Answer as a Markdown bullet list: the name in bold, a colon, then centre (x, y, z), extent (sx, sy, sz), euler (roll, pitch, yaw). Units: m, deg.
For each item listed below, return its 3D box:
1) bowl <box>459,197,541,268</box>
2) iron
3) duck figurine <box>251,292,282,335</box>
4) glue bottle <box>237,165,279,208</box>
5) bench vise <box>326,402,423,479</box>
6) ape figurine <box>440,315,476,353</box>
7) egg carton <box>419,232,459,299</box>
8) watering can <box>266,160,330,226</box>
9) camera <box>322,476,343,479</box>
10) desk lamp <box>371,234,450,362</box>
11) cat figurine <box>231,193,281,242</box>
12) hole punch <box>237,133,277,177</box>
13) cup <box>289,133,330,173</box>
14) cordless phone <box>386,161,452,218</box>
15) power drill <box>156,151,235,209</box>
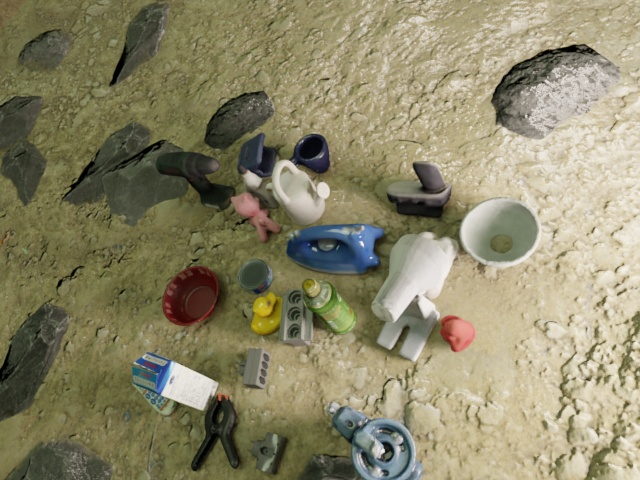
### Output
- **bowl**: centre (0.391, -0.006, 1.237), extent (0.167, 0.075, 0.167), euler (-10, 60, 18)
- **iron**: centre (0.012, 0.005, 1.346), extent (0.257, 0.142, 0.118), euler (-2, 63, 21)
- **duck figurine**: centre (-0.130, 0.169, 1.350), extent (0.077, 0.086, 0.104), euler (34, 80, 33)
- **glue bottle**: centre (-0.167, -0.143, 1.479), extent (0.077, 0.174, 0.037), euler (18, 71, 29)
- **bench vise**: centre (0.080, 0.381, 1.070), extent (0.206, 0.220, 0.121), euler (12, 69, 27)
- **ape figurine**: centre (0.276, 0.186, 1.171), extent (0.076, 0.092, 0.078), euler (-5, 62, 20)
- **egg carton**: centre (0.238, 0.054, 1.271), extent (0.107, 0.070, 0.150), euler (17, 71, 29)
- **watering can**: centre (-0.058, -0.125, 1.413), extent (0.172, 0.195, 0.101), euler (-12, 60, 16)
- **camera**: centre (-0.009, 0.516, 1.106), extent (0.136, 0.101, 0.143), euler (18, 72, 29)
- **desk lamp**: centre (0.182, 0.118, 1.173), extent (0.117, 0.214, 0.203), euler (21, 73, 30)
- **cat figurine**: centre (-0.172, -0.071, 1.477), extent (0.067, 0.118, 0.127), euler (-40, 56, -1)
- **hole punch**: centre (-0.183, -0.229, 1.582), extent (0.101, 0.091, 0.108), euler (-6, 61, 19)
- **cup**: centre (-0.022, -0.210, 1.503), extent (0.118, 0.095, 0.091), euler (-33, 56, 3)
- **cordless phone**: centre (0.217, -0.135, 1.310), extent (0.147, 0.185, 0.094), euler (2, 64, 23)
- **power drill**: centre (-0.318, -0.167, 1.533), extent (0.228, 0.209, 0.076), euler (12, 69, 27)
